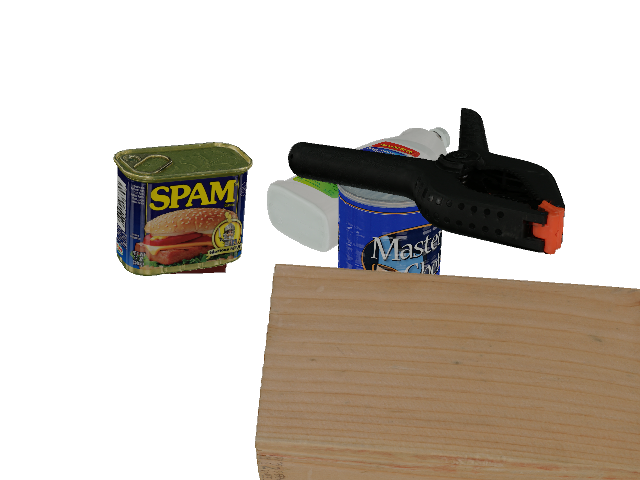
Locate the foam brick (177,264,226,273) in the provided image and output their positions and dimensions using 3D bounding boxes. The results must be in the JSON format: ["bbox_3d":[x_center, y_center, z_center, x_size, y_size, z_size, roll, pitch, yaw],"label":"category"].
[{"bbox_3d":[-0.139,0.001,1.132,0.078,0.051,0.053,-1,25,-11],"label":"foam brick"}]

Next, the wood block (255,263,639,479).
[{"bbox_3d":[0.077,0.076,0.508,0.206,0.091,0.090,4,-29,2],"label":"wood block"}]

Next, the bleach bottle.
[{"bbox_3d":[0.059,-0.077,1.265,0.103,0.068,0.250,28,45,34],"label":"bleach bottle"}]

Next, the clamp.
[{"bbox_3d":[0.083,-0.041,0.725,0.164,0.036,0.210,-12,27,-19],"label":"clamp"}]

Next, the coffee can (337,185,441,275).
[{"bbox_3d":[0.067,0.004,1.039,0.103,0.140,0.103,0,27,0],"label":"coffee can"}]

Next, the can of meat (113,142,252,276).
[{"bbox_3d":[-0.107,-0.024,0.822,0.101,0.084,0.057,-7,28,-27],"label":"can of meat"}]
